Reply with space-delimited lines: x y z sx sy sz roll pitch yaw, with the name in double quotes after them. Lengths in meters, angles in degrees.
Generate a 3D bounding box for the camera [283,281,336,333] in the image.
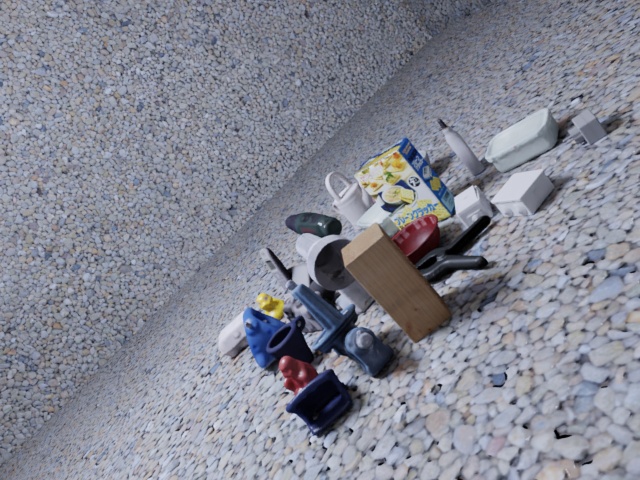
-0.017 0.153 1.454 0.137 0.101 0.142 -51 18 -29 "camera"

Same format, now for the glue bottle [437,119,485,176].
0.355 -0.244 1.472 0.037 0.173 0.078 -38 16 16 "glue bottle"

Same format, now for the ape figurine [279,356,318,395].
-0.051 0.282 1.207 0.076 0.092 0.077 -50 17 -24 "ape figurine"

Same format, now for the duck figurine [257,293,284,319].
-0.151 0.193 1.708 0.077 0.086 0.104 -40 16 9 "duck figurine"

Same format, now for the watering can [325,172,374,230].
0.097 -0.137 1.779 0.172 0.194 0.101 -34 18 27 "watering can"

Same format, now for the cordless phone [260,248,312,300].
-0.091 0.091 1.645 0.147 0.185 0.094 -22 25 51 "cordless phone"

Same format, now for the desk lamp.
0.038 0.073 1.321 0.118 0.214 0.203 -45 16 -9 "desk lamp"

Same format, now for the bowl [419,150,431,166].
0.271 -0.189 1.716 0.167 0.075 0.167 -39 16 14 "bowl"

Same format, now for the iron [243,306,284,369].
-0.157 0.231 1.512 0.118 0.141 0.258 -43 15 -2 "iron"

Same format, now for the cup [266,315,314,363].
-0.054 0.242 1.318 0.118 0.095 0.091 -51 18 -29 "cup"

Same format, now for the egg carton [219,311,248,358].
-0.240 0.281 1.721 0.150 0.069 0.107 -43 15 0 "egg carton"

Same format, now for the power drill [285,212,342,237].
0.014 0.006 1.571 0.076 0.208 0.229 -49 17 -21 "power drill"

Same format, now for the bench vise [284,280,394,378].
0.036 0.152 1.099 0.207 0.220 0.122 -20 27 53 "bench vise"

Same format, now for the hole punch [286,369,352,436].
-0.010 0.293 1.077 0.108 0.091 0.101 -42 15 1 "hole punch"

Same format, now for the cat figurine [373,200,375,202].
0.171 -0.187 1.877 0.067 0.118 0.128 -30 19 37 "cat figurine"
